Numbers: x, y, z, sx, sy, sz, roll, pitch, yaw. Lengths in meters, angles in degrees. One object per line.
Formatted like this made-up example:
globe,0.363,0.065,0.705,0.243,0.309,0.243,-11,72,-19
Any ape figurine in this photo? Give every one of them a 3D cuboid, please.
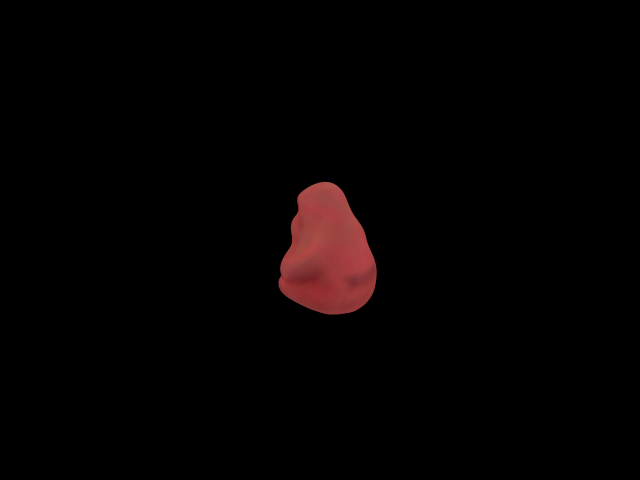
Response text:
ape figurine,0.004,0.001,0.400,0.078,0.092,0.075,-24,38,-34
